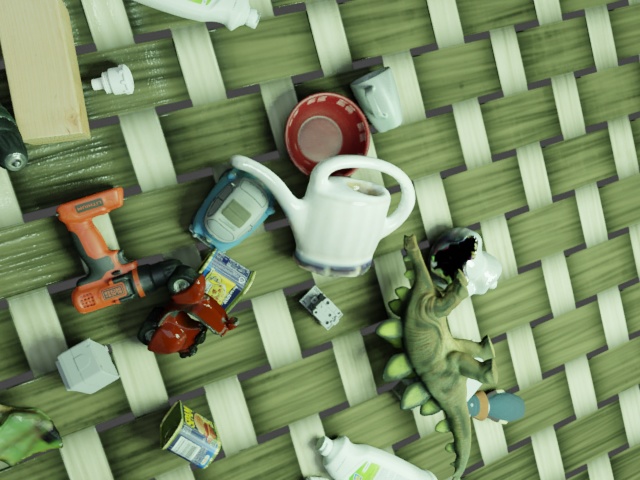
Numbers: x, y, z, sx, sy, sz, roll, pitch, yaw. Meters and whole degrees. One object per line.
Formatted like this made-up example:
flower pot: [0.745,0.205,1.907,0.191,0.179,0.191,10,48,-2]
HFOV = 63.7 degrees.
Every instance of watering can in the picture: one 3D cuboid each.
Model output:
watering can: [0.003,-0.045,0.887,0.348,0.220,0.106,2,26,-23]

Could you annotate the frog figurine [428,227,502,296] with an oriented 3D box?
frog figurine: [0.294,0.047,1.033,0.122,0.138,0.159,-3,-7,37]

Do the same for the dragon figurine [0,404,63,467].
dragon figurine: [-0.518,0.377,0.795,0.245,0.407,0.122,-44,14,-18]
